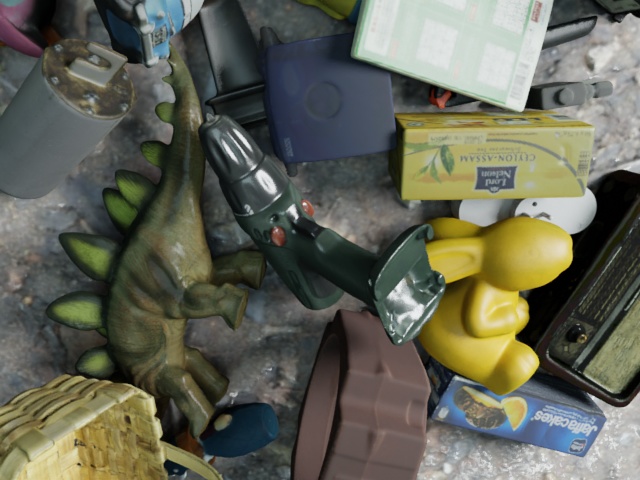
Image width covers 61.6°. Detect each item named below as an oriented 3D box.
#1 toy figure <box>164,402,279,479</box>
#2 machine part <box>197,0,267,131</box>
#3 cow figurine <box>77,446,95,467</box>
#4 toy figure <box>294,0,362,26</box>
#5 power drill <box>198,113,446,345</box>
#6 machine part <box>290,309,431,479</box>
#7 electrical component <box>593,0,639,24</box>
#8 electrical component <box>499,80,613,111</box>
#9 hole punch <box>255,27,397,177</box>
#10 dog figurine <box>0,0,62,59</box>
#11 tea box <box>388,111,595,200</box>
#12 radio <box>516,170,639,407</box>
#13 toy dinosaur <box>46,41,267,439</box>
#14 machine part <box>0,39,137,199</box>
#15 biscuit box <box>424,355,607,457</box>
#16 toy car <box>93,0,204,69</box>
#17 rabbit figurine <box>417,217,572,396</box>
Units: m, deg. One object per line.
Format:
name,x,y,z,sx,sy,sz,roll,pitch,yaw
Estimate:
toy figure,-0.124,0.235,0.629,0.154,0.058,0.064,-22,98,11
machine part,-0.084,-0.174,0.525,0.084,0.039,0.138,-11,107,7
cow figurine,-0.271,0.322,0.640,0.127,0.085,0.194,19,102,1
toy figure,0.036,-0.236,0.480,0.180,0.089,0.082,29,96,-5
power drill,-0.001,-0.001,0.477,0.086,0.208,0.231,-50,137,-25
machine part,0.034,0.188,0.540,0.087,0.201,0.200,14,105,-8
electrical component,0.276,-0.231,0.466,0.075,0.119,0.047,32,104,-6
electrical component,0.224,-0.139,0.519,0.094,0.063,0.021,-8,106,4
hole punch,0.008,-0.130,0.495,0.116,0.092,0.142,-14,110,-14
dog figurine,-0.344,-0.192,0.487,0.219,0.108,0.191,23,103,-9
tea box,0.155,-0.083,0.515,0.170,0.098,0.068,-1,111,2
radio,0.318,0.048,0.566,0.131,0.073,0.229,26,103,-7
toy dinosaur,-0.163,0.038,0.552,0.199,0.105,0.470,17,100,-1
machine part,-0.242,-0.103,0.488,0.243,0.079,0.079,-27,106,38
biscuit box,0.212,0.179,0.595,0.203,0.063,0.059,17,108,-13
toy car,-0.149,-0.235,0.458,0.103,0.109,0.161,-24,77,-18
rabbit figurine,0.165,0.039,0.530,0.162,0.122,0.173,33,130,5
